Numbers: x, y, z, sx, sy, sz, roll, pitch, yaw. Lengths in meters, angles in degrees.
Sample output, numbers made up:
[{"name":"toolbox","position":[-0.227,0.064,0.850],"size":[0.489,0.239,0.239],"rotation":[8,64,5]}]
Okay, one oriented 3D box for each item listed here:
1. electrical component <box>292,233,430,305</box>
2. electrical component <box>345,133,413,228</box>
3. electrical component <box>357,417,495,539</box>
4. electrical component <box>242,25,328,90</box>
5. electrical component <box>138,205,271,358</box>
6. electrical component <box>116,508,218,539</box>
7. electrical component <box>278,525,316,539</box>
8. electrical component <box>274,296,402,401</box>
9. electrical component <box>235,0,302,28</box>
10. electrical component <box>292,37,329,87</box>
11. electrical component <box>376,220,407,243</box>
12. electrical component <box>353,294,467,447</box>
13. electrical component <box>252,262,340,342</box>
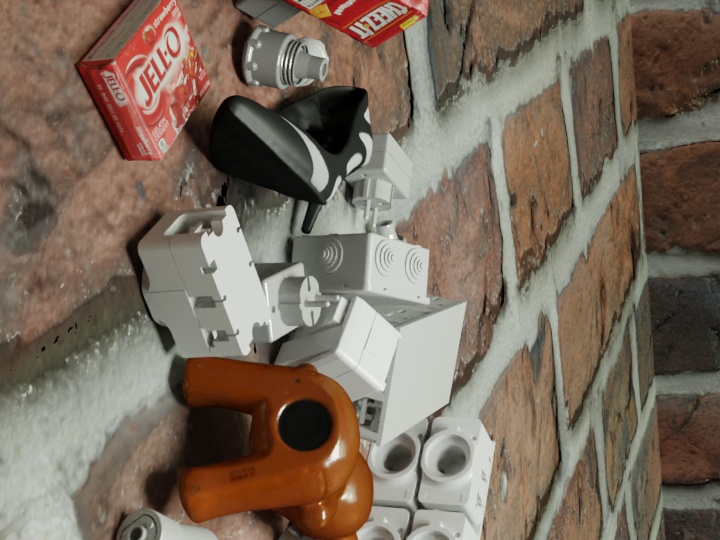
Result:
[{"name":"electrical component","position":[0.000,0.000,0.891],"size":[0.100,0.100,0.048],"rotation":[14,78,-51]},{"name":"electrical component","position":[0.013,-0.078,1.003],"size":[0.066,0.047,0.076],"rotation":[42,51,-59]},{"name":"electrical component","position":[0.057,0.231,1.018],"size":[0.060,0.105,0.186],"rotation":[60,36,-48]},{"name":"electrical component","position":[-0.056,-0.158,0.818],"size":[0.048,0.062,0.048],"rotation":[14,90,-77]},{"name":"electrical component","position":[-0.104,0.009,0.707],"size":[0.050,0.056,0.089],"rotation":[-60,139,-53]},{"name":"electrical component","position":[-0.123,0.176,0.681],"size":[0.065,0.044,0.044],"rotation":[48,46,-51]},{"name":"electrical component","position":[-0.043,0.229,0.862],"size":[0.079,0.043,0.077],"rotation":[57,38,-51]},{"name":"electrical component","position":[-0.026,0.070,0.866],"size":[0.061,0.096,0.061],"rotation":[43,44,-23]},{"name":"electrical component","position":[-0.072,-0.226,0.797],"size":[0.077,0.066,0.047],"rotation":[23,65,-34]},{"name":"electrical component","position":[-0.051,-0.165,0.872],"size":[0.061,0.035,0.035],"rotation":[-54,137,-52]},{"name":"electrical component","position":[0.030,-0.017,1.045],"size":[0.043,0.043,0.062],"rotation":[-51,133,-57]},{"name":"electrical component","position":[0.034,0.085,1.000],"size":[0.186,0.060,0.105],"rotation":[-13,114,-67]},{"name":"electrical component","position":[-0.054,0.023,0.803],"size":[0.066,0.077,0.047],"rotation":[-29,116,-64]}]
